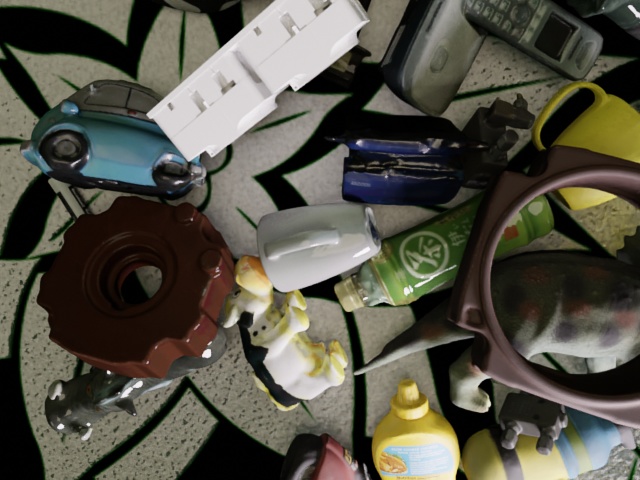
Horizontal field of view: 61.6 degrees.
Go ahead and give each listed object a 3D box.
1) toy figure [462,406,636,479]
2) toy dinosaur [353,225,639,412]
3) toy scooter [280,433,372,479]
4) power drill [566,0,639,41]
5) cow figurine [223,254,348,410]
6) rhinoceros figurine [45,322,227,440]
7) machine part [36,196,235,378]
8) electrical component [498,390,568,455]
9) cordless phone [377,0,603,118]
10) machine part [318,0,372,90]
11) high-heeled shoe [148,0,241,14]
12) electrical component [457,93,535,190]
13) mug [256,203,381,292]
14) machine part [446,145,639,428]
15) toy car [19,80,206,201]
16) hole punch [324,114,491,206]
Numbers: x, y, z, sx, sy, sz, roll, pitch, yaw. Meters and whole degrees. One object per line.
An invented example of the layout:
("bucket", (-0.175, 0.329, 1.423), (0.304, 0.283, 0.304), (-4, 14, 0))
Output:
("toy figure", (0.244, 0.224, 0.589), (0.180, 0.082, 0.089), (-27, 102, 8))
("toy dinosaur", (0.240, 0.071, 0.538), (0.405, 0.131, 0.192), (2, 96, 2))
("toy scooter", (0.006, 0.309, 0.609), (0.135, 0.075, 0.183), (22, 104, -5))
("power drill", (0.331, -0.213, 0.478), (0.207, 0.086, 0.232), (27, 88, -26))
("cow figurine", (-0.052, 0.099, 0.569), (0.098, 0.068, 0.167), (-36, 99, 13))
("rhinoceros figurine", (-0.183, 0.135, 0.551), (0.190, 0.112, 0.073), (-27, 104, -3))
("machine part", (-0.171, 0.040, 0.506), (0.179, 0.056, 0.179), (-2, 65, 3))
("electrical component", (0.225, 0.184, 0.564), (0.063, 0.094, 0.021), (-4, 114, 37))
("cordless phone", (0.161, -0.171, 0.505), (0.184, 0.089, 0.146), (23, 101, -12))
("machine part", (0.022, -0.221, 0.514), (0.084, 0.039, 0.138), (21, 103, 4))
("high-heeled shoe", (-0.088, -0.252, 0.451), (0.249, 0.145, 0.086), (-7, 101, -1))
("electrical component", (0.164, -0.092, 0.510), (0.045, 0.102, 0.078), (5, 62, -8))
("mug", (-0.001, -0.002, 0.515), (0.107, 0.109, 0.081), (-16, 79, 16))
("machine part", (0.222, 0.035, 0.445), (0.201, 0.087, 0.201), (18, 93, 10))
("toy car", (-0.186, -0.098, 0.508), (0.162, 0.109, 0.103), (6, 85, -11))
("hole punch", (0.074, -0.067, 0.510), (0.142, 0.116, 0.092), (5, 110, 1))
